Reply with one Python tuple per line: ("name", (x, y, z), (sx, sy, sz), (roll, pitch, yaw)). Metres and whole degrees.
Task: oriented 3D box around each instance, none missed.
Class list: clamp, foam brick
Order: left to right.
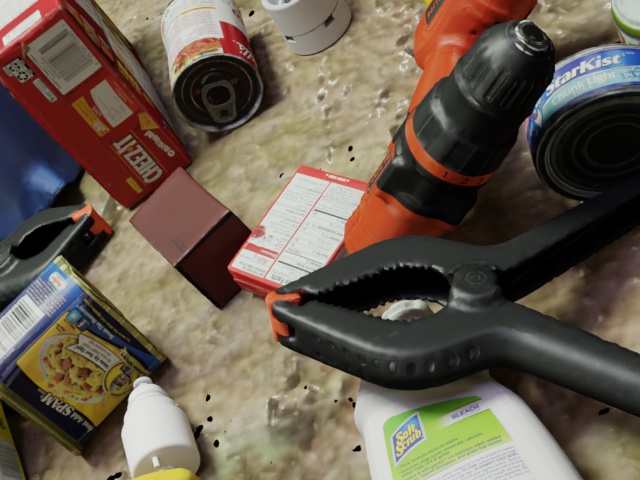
("clamp", (-0.240, 0.020, 0.818), (0.171, 0.039, 0.120), (-34, 47, 0))
("foam brick", (-0.080, -0.002, 0.707), (0.053, 0.051, 0.078), (-46, 41, -4))
("clamp", (0.081, 0.025, 0.517), (0.210, 0.036, 0.164), (0, 38, 12))

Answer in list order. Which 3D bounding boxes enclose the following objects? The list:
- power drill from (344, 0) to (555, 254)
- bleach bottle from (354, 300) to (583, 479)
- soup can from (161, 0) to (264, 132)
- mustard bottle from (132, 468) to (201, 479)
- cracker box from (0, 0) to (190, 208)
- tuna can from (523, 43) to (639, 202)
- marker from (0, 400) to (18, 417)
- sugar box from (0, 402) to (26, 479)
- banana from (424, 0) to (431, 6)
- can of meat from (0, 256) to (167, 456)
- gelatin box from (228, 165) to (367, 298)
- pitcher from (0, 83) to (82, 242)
("power drill", (0.080, -0.091, 0.590), (0.185, 0.057, 0.187), (-54, 10, 49))
("bleach bottle", (0.078, 0.116, 0.479), (0.102, 0.068, 0.251), (-24, 40, 6))
("soup can", (-0.085, -0.139, 0.815), (0.068, 0.068, 0.102), (-30, 42, 12))
("mustard bottle", (-0.149, 0.186, 0.592), (0.192, 0.058, 0.096), (-15, 46, 27))
("cracker box", (-0.196, -0.146, 0.832), (0.072, 0.164, 0.214), (-36, 42, 3))
("tuna can", (0.151, -0.058, 0.554), (0.086, 0.086, 0.034), (-22, 47, 21))
("marker", (-0.252, 0.127, 0.750), (0.121, 0.020, 0.020), (-21, 45, 21))
("sugar box", (-0.282, 0.173, 0.703), (0.176, 0.048, 0.093), (-36, 56, 10))
("banana", (0.098, -0.198, 0.751), (0.070, 0.037, 0.197), (-19, 46, 25))
("can of meat", (-0.157, 0.072, 0.665), (0.084, 0.102, 0.058), (-46, 42, -9))
("gelatin box", (-0.004, 0.001, 0.663), (0.073, 0.030, 0.089), (18, 67, 43))
("pitcher", (-0.310, -0.118, 0.834), (0.149, 0.242, 0.145), (-22, 42, 13))
